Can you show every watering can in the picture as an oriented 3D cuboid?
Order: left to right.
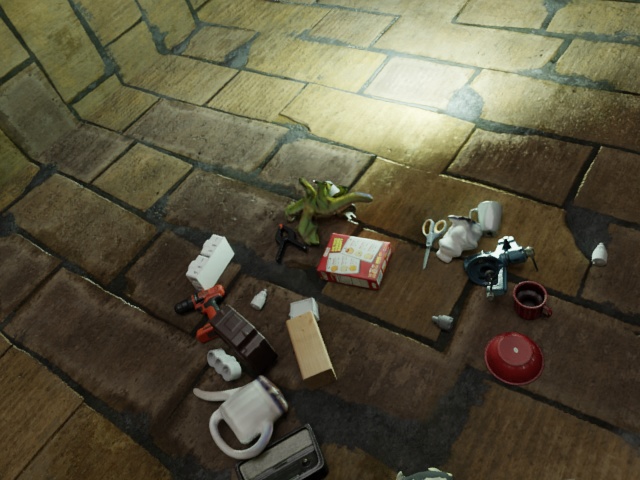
[{"bbox_3d":[-0.231,0.480,1.502,0.226,0.102,0.352,-34,36,-19],"label":"watering can"}]

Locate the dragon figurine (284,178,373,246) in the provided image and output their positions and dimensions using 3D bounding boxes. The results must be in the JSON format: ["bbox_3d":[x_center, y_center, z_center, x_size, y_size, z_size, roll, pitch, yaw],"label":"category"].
[{"bbox_3d":[0.006,-0.095,1.878,0.122,0.242,0.413,10,8,-44],"label":"dragon figurine"}]

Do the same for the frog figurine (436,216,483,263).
[{"bbox_3d":[0.464,0.005,1.713,0.122,0.159,0.138,16,0,-38],"label":"frog figurine"}]
